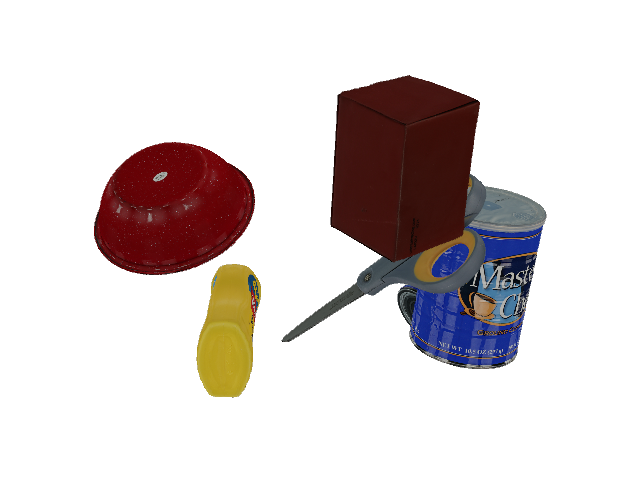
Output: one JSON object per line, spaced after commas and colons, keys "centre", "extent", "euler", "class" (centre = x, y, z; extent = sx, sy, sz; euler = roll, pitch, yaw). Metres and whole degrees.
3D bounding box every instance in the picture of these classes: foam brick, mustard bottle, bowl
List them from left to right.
{"centre": [-0.147, -0.044, 1.022], "extent": [0.162, 0.162, 0.055], "euler": [0, -43, 13], "class": "bowl"}
{"centre": [-0.097, 0.081, 1.173], "extent": [0.058, 0.096, 0.191], "euler": [0, 28, 1], "class": "mustard bottle"}
{"centre": [0.042, -0.038, 0.545], "extent": [0.052, 0.078, 0.051], "euler": [-19, 36, -35], "class": "foam brick"}

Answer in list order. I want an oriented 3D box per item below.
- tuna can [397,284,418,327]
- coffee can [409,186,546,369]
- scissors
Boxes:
{"centre": [0.130, 0.081, 1.242], "extent": [0.033, 0.086, 0.086], "euler": [-37, 17, -24], "class": "tuna can"}
{"centre": [0.142, 0.031, 0.975], "extent": [0.103, 0.140, 0.103], "euler": [6, 22, -3], "class": "coffee can"}
{"centre": [0.047, 0.036, 0.759], "extent": [0.016, 0.202, 0.096], "euler": [32, 22, -31], "class": "scissors"}
